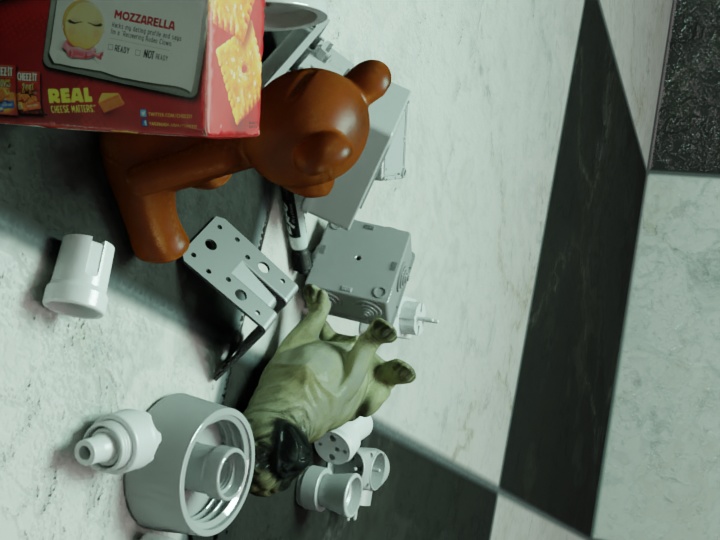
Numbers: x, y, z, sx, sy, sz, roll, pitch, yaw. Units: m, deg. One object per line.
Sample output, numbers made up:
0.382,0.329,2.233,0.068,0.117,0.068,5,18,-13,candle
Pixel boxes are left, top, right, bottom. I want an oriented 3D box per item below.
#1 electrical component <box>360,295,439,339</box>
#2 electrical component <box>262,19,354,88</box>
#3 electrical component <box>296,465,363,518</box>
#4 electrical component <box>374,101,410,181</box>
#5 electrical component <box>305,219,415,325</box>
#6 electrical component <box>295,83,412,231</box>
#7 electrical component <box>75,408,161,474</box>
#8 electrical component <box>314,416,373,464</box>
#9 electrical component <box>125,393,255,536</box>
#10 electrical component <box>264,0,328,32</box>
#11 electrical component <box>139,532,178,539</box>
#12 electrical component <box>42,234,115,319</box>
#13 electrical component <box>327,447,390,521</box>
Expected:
0.049,0.052,1.199,0.066,0.077,0.047,18,79,-67,electrical component
-0.057,-0.148,0.899,0.078,0.063,0.121,-49,-173,45,electrical component
-0.031,0.222,1.082,0.045,0.055,0.045,6,90,-67,electrical component
0.010,-0.139,1.078,0.062,0.061,0.096,-17,111,-65,electrical component
0.000,0.000,1.045,0.048,0.100,0.099,83,23,-59,electrical component
-0.005,-0.109,0.963,0.108,0.056,0.108,-68,-177,-58,electrical component
-0.171,0.120,0.744,0.062,0.043,0.043,-6,101,-65,electrical component
-0.017,0.169,1.114,0.055,0.045,0.045,-46,137,-55,electrical component
-0.123,0.153,0.831,0.108,0.060,0.108,-20,113,-60,electrical component
-0.078,-0.218,0.800,0.108,0.108,0.060,-4,94,-67,electrical component
-0.161,0.233,0.796,0.079,0.043,0.077,57,45,-56,electrical component
-0.181,0.004,0.697,0.040,0.040,0.046,46,48,-61,electrical component
-0.003,0.231,1.163,0.077,0.044,0.079,25,73,-66,electrical component
